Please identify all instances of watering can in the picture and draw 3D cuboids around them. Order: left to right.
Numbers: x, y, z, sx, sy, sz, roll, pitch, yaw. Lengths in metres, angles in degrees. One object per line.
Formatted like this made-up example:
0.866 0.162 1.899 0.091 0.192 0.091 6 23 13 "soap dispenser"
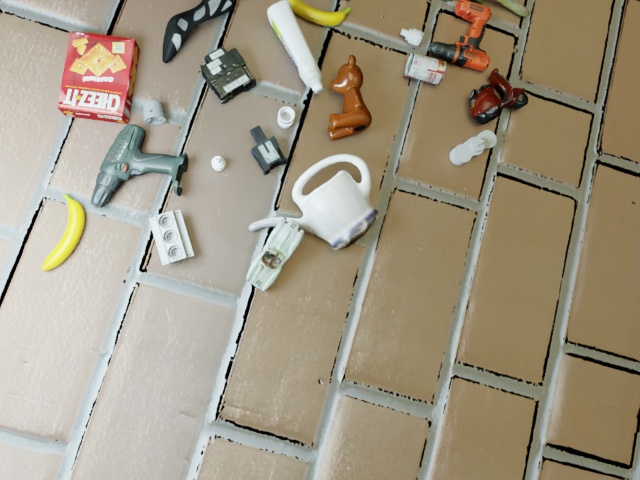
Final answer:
0.004 -0.068 1.342 0.347 0.104 0.224 -38 91 3 "watering can"

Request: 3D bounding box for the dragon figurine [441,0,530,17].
0.454 -0.776 1.450 0.410 0.240 0.124 17 76 -3 "dragon figurine"
